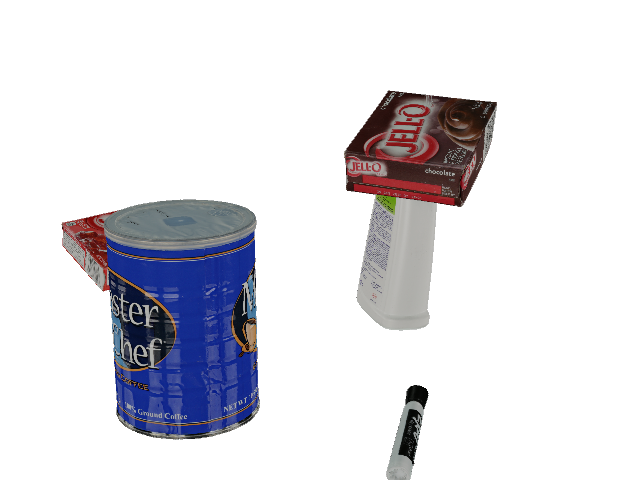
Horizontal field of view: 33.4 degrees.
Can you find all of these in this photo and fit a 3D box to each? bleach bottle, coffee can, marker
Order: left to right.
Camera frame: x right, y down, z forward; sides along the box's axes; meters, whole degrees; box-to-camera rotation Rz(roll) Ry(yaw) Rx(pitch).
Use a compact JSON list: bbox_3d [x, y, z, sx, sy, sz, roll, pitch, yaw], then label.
[{"bbox_3d":[-0.094,0.052,0.741,0.103,0.140,0.103,0,17,0],"label":"coffee can"},{"bbox_3d":[0.098,-0.030,1.229,0.068,0.251,0.103,-1,21,-24],"label":"bleach bottle"},{"bbox_3d":[0.071,0.154,0.862,0.020,0.020,0.121,0,25,14],"label":"marker"}]

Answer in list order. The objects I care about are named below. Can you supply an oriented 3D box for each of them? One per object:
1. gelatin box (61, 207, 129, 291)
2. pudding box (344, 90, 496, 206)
[{"bbox_3d":[-0.193,0.006,1.008,0.073,0.030,0.089,-15,39,-34],"label":"gelatin box"},{"bbox_3d":[0.077,-0.072,0.805,0.090,0.039,0.113,10,33,18],"label":"pudding box"}]
